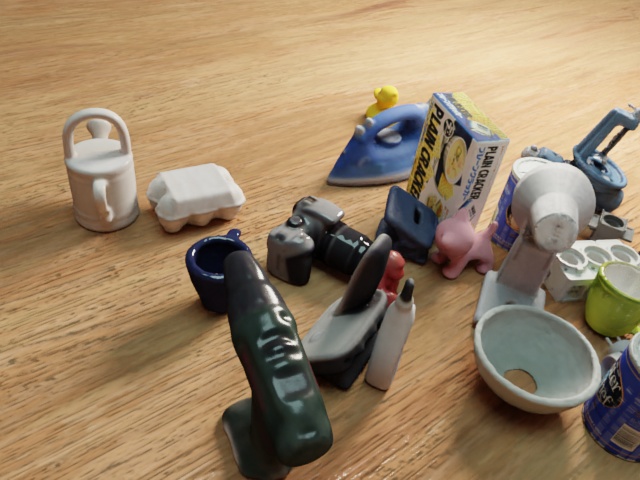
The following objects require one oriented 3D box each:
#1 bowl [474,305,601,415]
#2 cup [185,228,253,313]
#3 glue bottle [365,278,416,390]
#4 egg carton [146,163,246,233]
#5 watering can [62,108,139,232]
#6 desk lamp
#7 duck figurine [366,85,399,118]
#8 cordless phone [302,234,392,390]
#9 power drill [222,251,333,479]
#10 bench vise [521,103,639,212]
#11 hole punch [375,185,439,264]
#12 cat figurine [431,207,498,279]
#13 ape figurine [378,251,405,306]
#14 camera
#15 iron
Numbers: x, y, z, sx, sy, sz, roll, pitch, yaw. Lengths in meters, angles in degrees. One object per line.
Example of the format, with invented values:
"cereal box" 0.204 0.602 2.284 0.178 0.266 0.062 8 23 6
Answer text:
"bowl" 0.279 0.170 0.769 0.167 0.075 0.167 6 41 -5
"cup" -0.139 0.047 0.813 0.091 0.095 0.118 13 41 4
"glue bottle" 0.097 0.111 0.725 0.037 0.173 0.078 20 42 13
"egg carton" -0.207 -0.072 0.956 0.151 0.069 0.107 -16 47 -27
"watering can" -0.344 -0.121 0.890 0.101 0.194 0.172 -23 50 -32
"desk lamp" 0.325 0.013 0.853 0.117 0.213 0.203 20 42 12
"duck figurine" 0.152 -0.299 1.276 0.078 0.086 0.104 -21 49 -31
"cordless phone" 0.036 0.085 0.734 0.094 0.185 0.148 23 42 15
"power drill" -0.061 0.154 0.618 0.076 0.208 0.229 -12 45 -23
"bench vise" 0.499 -0.155 1.076 0.207 0.220 0.121 2 41 -9
"hole punch" 0.150 -0.029 0.961 0.101 0.091 0.109 13 41 4
"cat figurine" 0.232 0.000 0.923 0.128 0.118 0.067 -10 44 -21
"ape figurine" 0.101 0.056 0.852 0.076 0.092 0.078 24 43 17
"camera" 0.008 0.003 0.888 0.136 0.101 0.143 28 44 20
"iron" 0.128 -0.197 1.110 0.259 0.141 0.118 -21 49 -31
